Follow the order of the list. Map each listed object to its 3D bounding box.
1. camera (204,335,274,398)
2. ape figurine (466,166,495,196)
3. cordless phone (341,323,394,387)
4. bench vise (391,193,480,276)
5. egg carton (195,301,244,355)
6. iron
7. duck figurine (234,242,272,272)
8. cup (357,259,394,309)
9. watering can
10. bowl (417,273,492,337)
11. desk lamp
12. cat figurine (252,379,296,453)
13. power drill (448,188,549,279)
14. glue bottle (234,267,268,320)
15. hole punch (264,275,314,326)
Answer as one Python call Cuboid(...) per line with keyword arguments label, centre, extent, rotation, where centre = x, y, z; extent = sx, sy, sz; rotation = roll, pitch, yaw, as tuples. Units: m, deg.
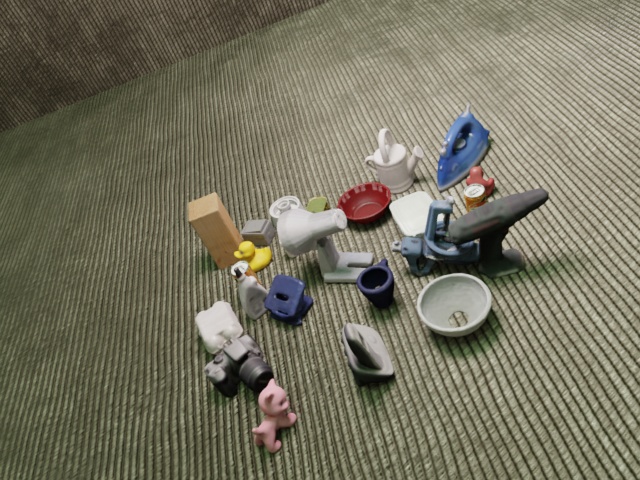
Cuboid(label="camera", centre=(-0.186, 0.307, 1.358), extent=(0.143, 0.101, 0.136), rotation=(-41, 44, -19))
Cuboid(label="ape figurine", centre=(0.435, -0.163, 1.575), extent=(0.077, 0.092, 0.076), rotation=(19, 56, 38))
Cuboid(label="cordless phone", centre=(0.088, 0.221, 1.258), extent=(0.094, 0.185, 0.147), rotation=(-24, 41, 0))
Cuboid(label="bench vise", centre=(0.275, -0.005, 1.383), extent=(0.207, 0.220, 0.121), rotation=(-20, 41, 4))
Cuboid(label="egg carton", centre=(-0.264, 0.230, 1.500), extent=(0.107, 0.070, 0.150), rotation=(-32, 41, -9))
Cuboid(label="iron", centre=(0.398, -0.274, 1.672), extent=(0.118, 0.142, 0.259), rotation=(14, 53, 35))
Cuboid(label="duck figurine", centre=(-0.198, 0.039, 1.658), extent=(0.104, 0.086, 0.077), rotation=(-20, 41, 4))
Cuboid(label="cup", centre=(0.149, 0.113, 1.412), extent=(0.091, 0.095, 0.118), rotation=(5, 49, 29))
Cuboid(label="watering can", centre=(0.215, -0.242, 1.682), extent=(0.172, 0.194, 0.101), rotation=(-16, 41, 9))
Cuboid(label="bowl", centre=(0.309, 0.161, 1.303), extent=(0.167, 0.075, 0.167), rotation=(-13, 42, 12))
Cuboid(label="desk lamp", centre=(0.014, 0.005, 1.499), extent=(0.202, 0.214, 0.118), rotation=(-2, 46, 24))
Cuboid(label="cat figurine", centre=(-0.107, 0.374, 1.238), extent=(0.067, 0.118, 0.128), rotation=(9, 50, 32))
Cuboid(label="power drill", centre=(0.420, -0.013, 1.333), extent=(0.229, 0.209, 0.075), rotation=(-16, 41, 8))
Cuboid(label="glue bottle", centre=(-0.184, 0.130, 1.489), extent=(0.078, 0.173, 0.037), rotation=(-39, 43, -17))
Cuboid(label="hole punch", centre=(-0.085, 0.154, 1.480), extent=(0.108, 0.091, 0.101), rotation=(12, 52, 34))
